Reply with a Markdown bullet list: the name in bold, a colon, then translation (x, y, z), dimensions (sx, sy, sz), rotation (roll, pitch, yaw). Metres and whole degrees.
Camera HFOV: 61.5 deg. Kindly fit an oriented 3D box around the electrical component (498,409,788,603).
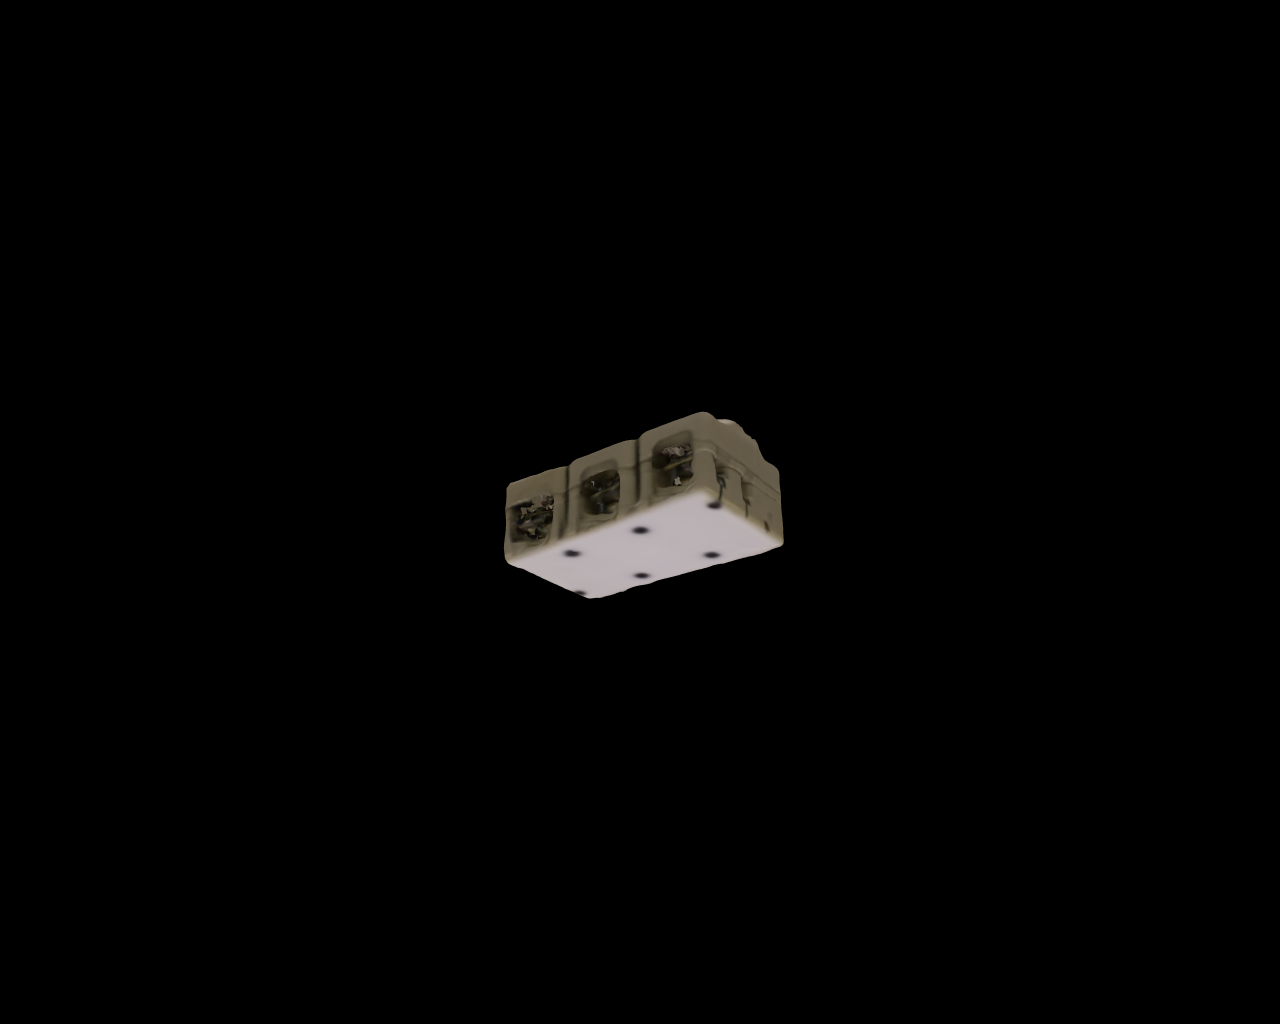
- **electrical component**: translation (0.001, -0.003, 0.650), dimensions (0.150, 0.062, 0.089), rotation (-18, -32, 31)
